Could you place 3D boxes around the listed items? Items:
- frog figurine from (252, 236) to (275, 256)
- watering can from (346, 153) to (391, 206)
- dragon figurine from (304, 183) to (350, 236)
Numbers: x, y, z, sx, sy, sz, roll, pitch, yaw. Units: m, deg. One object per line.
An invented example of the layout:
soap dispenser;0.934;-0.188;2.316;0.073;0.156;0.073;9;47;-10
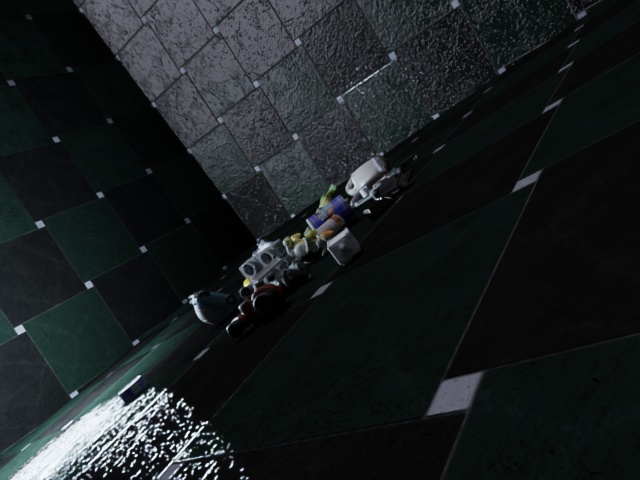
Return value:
frog figurine;-0.196;0.082;2.002;0.136;0.121;0.162;-48;39;11
watering can;0.205;-0.256;2.194;0.222;0.103;0.354;-37;19;16
dragon figurine;0.007;-0.114;2.264;0.244;0.122;0.408;-46;-1;-8
